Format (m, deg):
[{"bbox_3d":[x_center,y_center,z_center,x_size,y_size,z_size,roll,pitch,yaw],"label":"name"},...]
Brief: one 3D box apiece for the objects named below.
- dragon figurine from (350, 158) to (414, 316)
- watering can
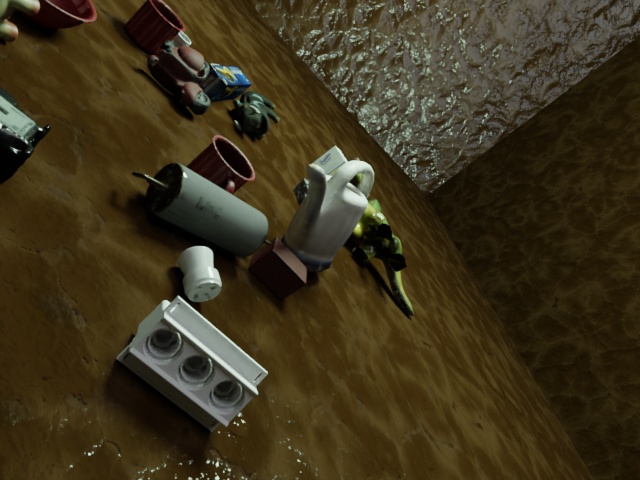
[{"bbox_3d":[0.159,-0.020,1.346,0.121,0.404,0.248,-18,24,20],"label":"dragon figurine"},{"bbox_3d":[0.003,-0.046,0.904,0.105,0.222,0.349,36,15,15],"label":"watering can"}]
